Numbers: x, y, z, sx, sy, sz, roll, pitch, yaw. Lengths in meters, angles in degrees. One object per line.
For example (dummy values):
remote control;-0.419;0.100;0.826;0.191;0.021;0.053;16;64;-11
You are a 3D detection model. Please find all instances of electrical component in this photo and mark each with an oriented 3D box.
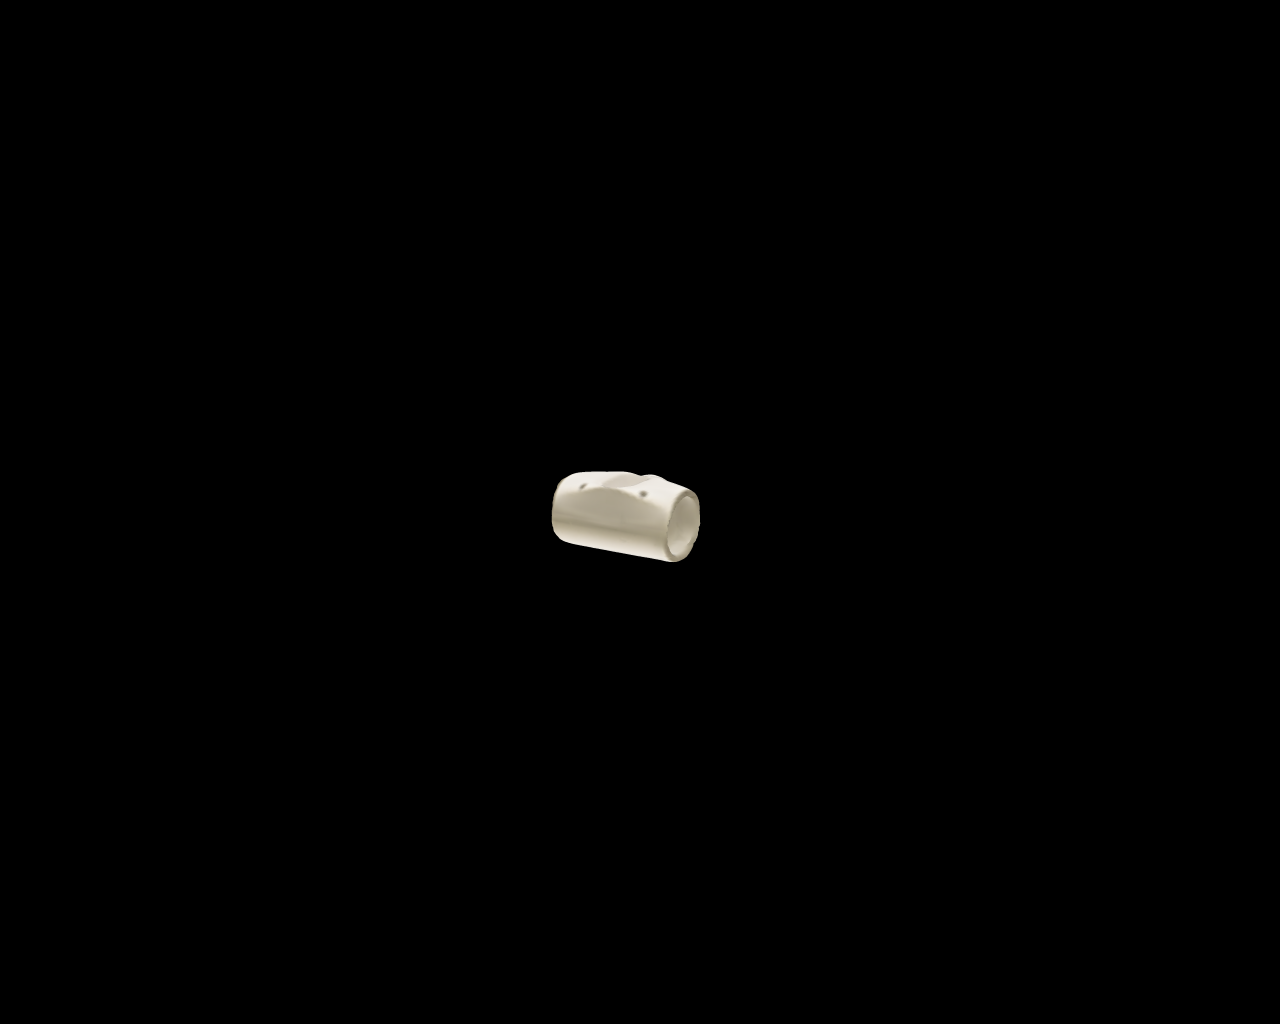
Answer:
electrical component;0.001;-0.003;0.650;0.077;0.043;0.079;9;19;29
